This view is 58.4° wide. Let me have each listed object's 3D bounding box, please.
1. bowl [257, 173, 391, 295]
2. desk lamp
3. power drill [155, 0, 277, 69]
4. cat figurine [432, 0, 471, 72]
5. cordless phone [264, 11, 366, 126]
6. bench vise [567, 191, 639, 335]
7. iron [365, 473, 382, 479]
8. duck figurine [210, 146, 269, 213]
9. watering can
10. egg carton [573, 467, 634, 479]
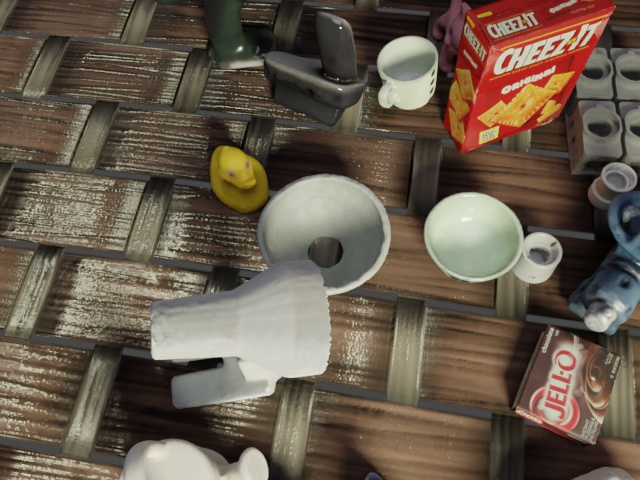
[{"bbox_3d":[0.007,0.003,0.739,0.167,0.075,0.167,-1,65,2],"label":"bowl"},{"bbox_3d":[-0.087,0.108,0.618,0.203,0.214,0.118,-10,65,-2],"label":"desk lamp"},{"bbox_3d":[-0.120,-0.351,0.833,0.229,0.208,0.075,-6,65,0],"label":"power drill"},{"bbox_3d":[0.213,-0.315,0.850,0.067,0.118,0.128,-7,65,0],"label":"cat figurine"},{"bbox_3d":[-0.010,-0.260,0.799,0.147,0.185,0.094,21,68,12],"label":"cordless phone"},{"bbox_3d":[0.378,0.014,0.635,0.121,0.220,0.207,19,68,12],"label":"bench vise"},{"bbox_3d":[0.073,0.353,0.538,0.118,0.141,0.258,-10,65,-1],"label":"iron"},{"bbox_3d":[-0.116,-0.097,0.784,0.077,0.086,0.104,-32,68,-11],"label":"duck figurine"},{"bbox_3d":[-0.141,0.247,0.569,0.173,0.194,0.100,-34,68,-12],"label":"watering can"},{"bbox_3d":[0.277,0.305,0.590,0.150,0.069,0.107,-23,66,-8],"label":"egg carton"}]
